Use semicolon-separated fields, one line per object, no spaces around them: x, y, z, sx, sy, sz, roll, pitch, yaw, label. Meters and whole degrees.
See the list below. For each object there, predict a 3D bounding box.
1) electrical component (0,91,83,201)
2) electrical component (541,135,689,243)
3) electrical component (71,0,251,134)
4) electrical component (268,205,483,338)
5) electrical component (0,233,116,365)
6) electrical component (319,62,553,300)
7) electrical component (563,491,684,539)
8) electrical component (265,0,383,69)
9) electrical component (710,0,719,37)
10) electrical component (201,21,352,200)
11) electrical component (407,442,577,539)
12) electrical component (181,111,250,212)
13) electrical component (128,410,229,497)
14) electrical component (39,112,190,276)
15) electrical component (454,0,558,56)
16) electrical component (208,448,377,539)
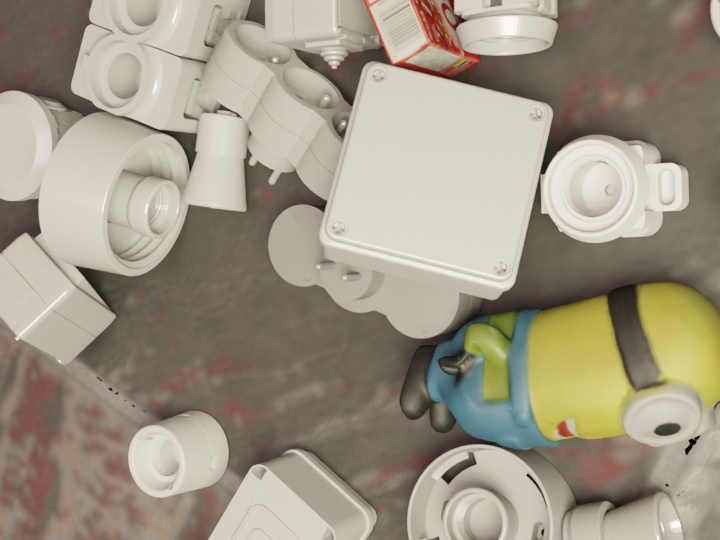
-0.245;-0.091;0.804;0.080;0.051;0.080;2;93;29;electrical component
0.134;-0.044;0.591;0.078;0.057;0.058;-1;92;29;electrical component
-0.132;-0.177;0.731;0.089;0.062;0.150;24;104;26;electrical component
0.000;0.000;0.658;0.138;0.074;0.052;23;103;26;electrical component
-0.223;0.021;0.782;0.061;0.096;0.062;-44;70;-6;electrical component
0.042;-0.049;0.606;0.109;0.056;0.108;14;79;2;electrical component
0.147;0.150;0.600;0.055;0.045;0.045;-18;84;29;electrical component
-0.025;-0.173;0.671;0.061;0.062;0.096;1;93;29;electrical component
0.209;-0.132;0.550;0.055;0.047;0.055;2;93;29;electrical component
-0.048;-0.088;0.688;0.138;0.052;0.073;44;125;12;electrical component
0.079;0.152;0.641;0.099;0.064;0.099;-6;76;26;electrical component
-0.095;-0.074;0.728;0.044;0.044;0.065;9;92;29;electrical component
-0.128;0.129;0.751;0.055;0.047;0.055;2;93;29;electrical component
-0.157;-0.048;0.728;0.060;0.108;0.108;16;100;22;electrical component
0.084;-0.156;0.614;0.078;0.058;0.057;-1;89;28;electrical component
-0.051;0.183;0.705;0.078;0.057;0.113;38;110;22;electrical component
